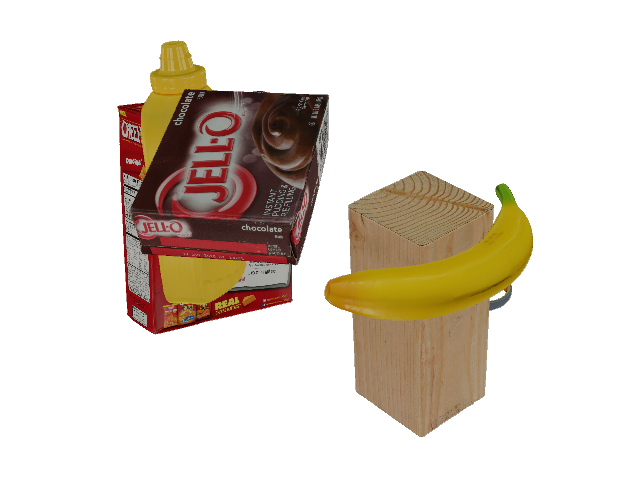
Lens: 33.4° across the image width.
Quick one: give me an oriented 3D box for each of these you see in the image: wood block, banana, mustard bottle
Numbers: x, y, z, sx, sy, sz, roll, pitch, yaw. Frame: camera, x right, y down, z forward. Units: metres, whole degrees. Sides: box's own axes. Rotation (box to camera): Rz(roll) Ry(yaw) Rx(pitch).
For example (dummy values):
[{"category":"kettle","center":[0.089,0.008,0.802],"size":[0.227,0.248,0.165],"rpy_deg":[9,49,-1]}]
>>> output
[{"category":"wood block","center":[0.089,0.057,0.944],"size":[0.090,0.206,0.091],"rpy_deg":[-27,39,-31]},{"category":"banana","center":[0.092,0.019,0.750],"size":[0.197,0.037,0.070],"rpy_deg":[-26,49,-38]},{"category":"mustard bottle","center":[-0.098,-0.055,0.809],"size":[0.058,0.191,0.096],"rpy_deg":[2,24,19]}]

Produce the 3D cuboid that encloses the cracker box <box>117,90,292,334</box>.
[{"category":"cracker box","center":[-0.110,-0.032,1.045],"size":[0.163,0.214,0.072],"rpy_deg":[-12,20,-35]}]

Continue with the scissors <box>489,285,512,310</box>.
[{"category":"scissors","center":[0.121,0.059,1.163],"size":[0.201,0.016,0.096],"rpy_deg":[-10,41,-31]}]

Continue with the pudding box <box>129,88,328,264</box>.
[{"category":"pudding box","center":[-0.047,-0.038,0.600],"size":[0.090,0.039,0.113],"rpy_deg":[4,42,10]}]
